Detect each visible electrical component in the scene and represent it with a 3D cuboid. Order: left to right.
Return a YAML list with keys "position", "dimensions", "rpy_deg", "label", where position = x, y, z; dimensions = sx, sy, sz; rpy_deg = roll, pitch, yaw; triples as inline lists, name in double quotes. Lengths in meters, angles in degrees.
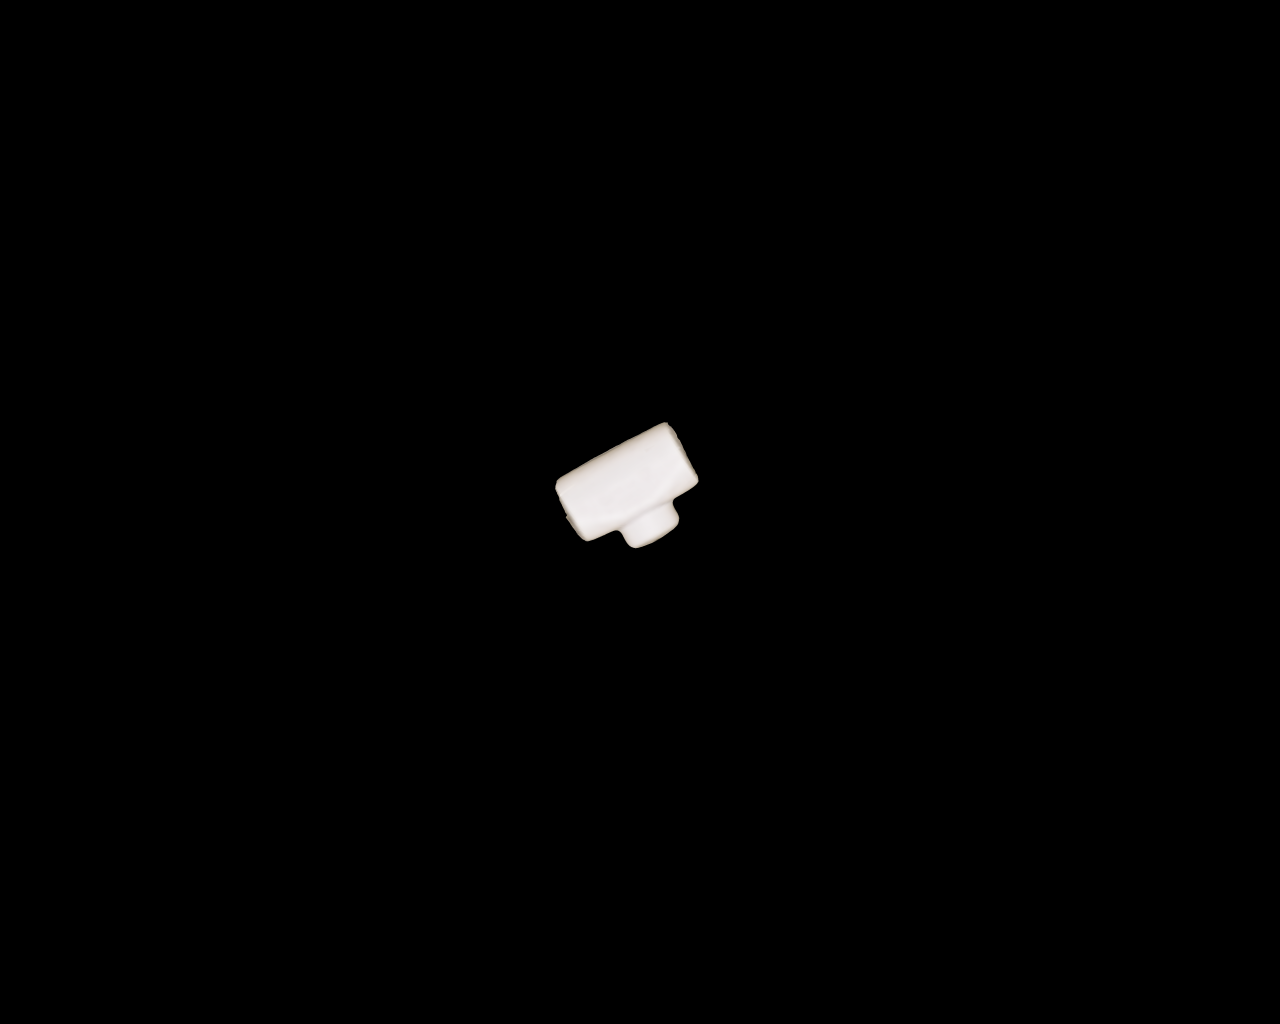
- position: [0.001, -0.003, 0.650]
  dimensions: [0.077, 0.079, 0.044]
  rpy_deg: [-28, 7, 4]
  label: "electrical component"
